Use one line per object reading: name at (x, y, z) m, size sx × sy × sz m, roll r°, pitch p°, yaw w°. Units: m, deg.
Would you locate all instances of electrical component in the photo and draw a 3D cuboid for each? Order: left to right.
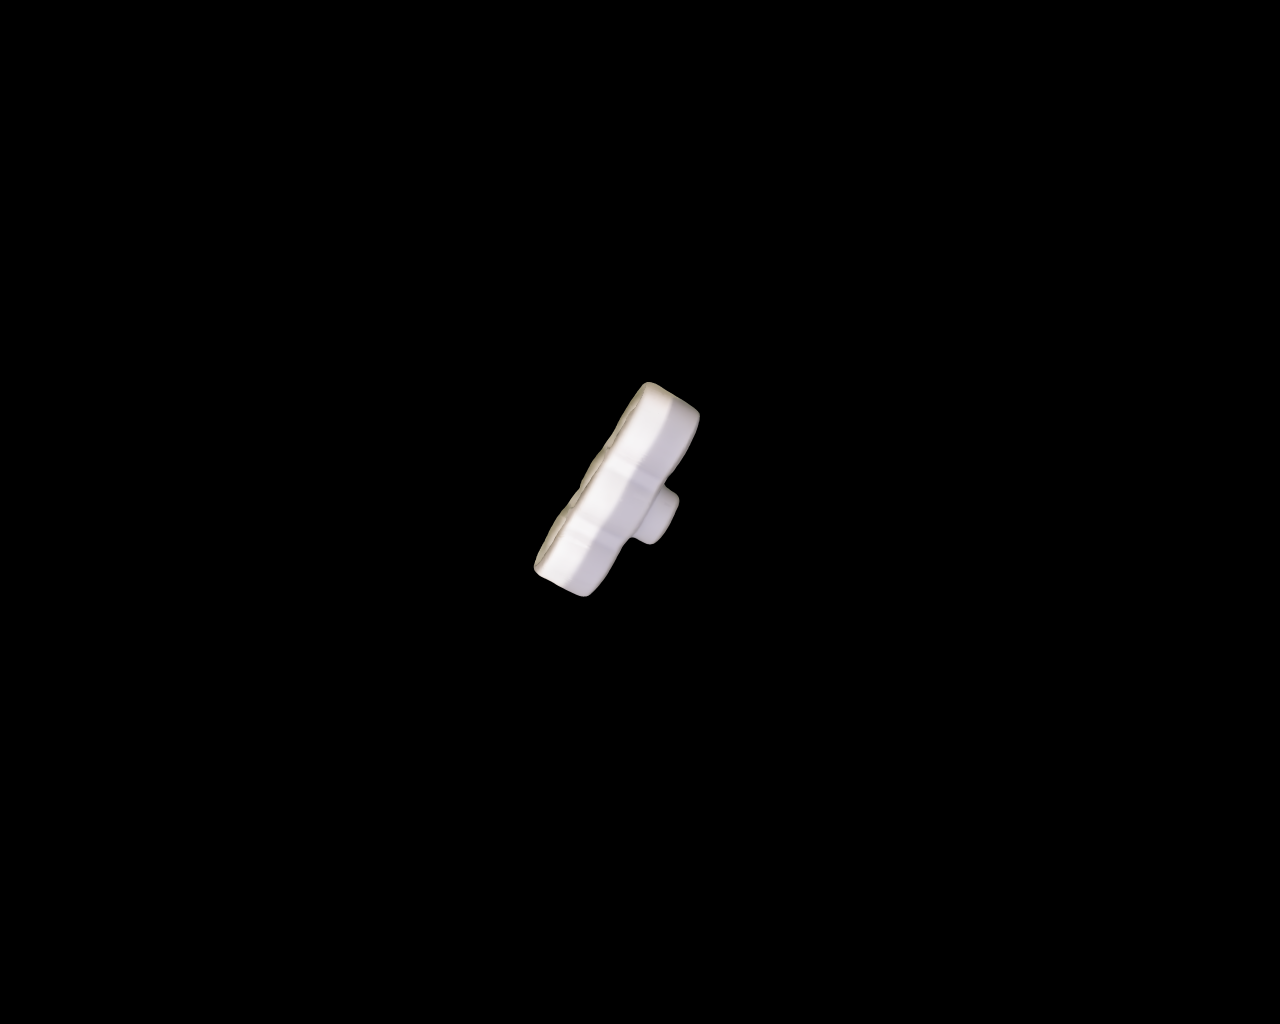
electrical component at (0.001, -0.003, 0.650) m, size 0.074 × 0.138 × 0.052 m, roll 30°, pitch 15°, yaw -9°
